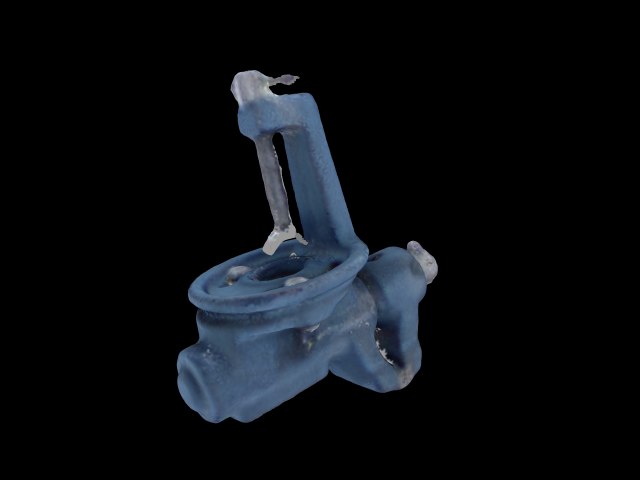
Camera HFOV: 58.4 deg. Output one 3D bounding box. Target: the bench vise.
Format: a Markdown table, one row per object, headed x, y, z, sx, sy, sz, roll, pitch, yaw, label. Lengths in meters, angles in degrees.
| x | y | z | sx | sy | sz | roll | pitch | yaw | label |
| --- | --- | --- | --- | --- | --- | --- | --- | --- | --- |
| -0.006 | 0.001 | 0.407 | 0.121 | 0.220 | 0.208 | 3 | 5 | 35 | bench vise |
